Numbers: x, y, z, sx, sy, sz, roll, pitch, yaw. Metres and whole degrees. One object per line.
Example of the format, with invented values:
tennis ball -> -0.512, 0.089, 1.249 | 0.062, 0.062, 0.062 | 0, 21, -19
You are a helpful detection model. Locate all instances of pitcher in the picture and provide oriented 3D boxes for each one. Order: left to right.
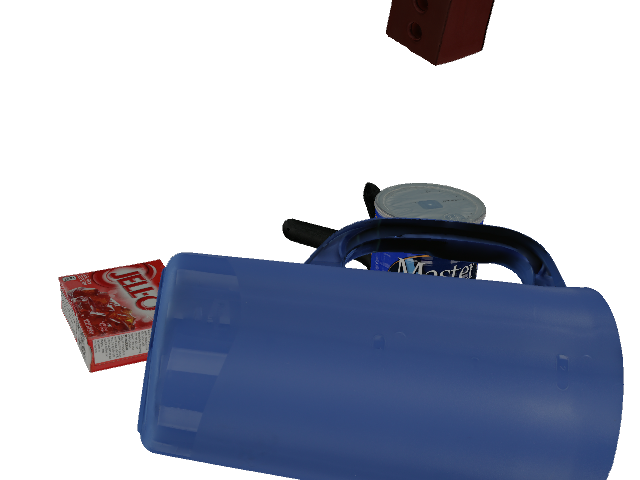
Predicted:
pitcher -> 0.029, 0.066, 0.586 | 0.242, 0.145, 0.149 | 9, 15, -7

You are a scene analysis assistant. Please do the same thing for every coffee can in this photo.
coffee can -> 0.097, 0.029, 1.011 | 0.103, 0.140, 0.103 | 3, 24, -1

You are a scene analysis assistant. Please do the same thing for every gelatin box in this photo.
gelatin box -> -0.127, 0.047, 0.705 | 0.073, 0.030, 0.089 | -10, 28, -21

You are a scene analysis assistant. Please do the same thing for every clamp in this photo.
clamp -> 0.068, 0.013, 1.241 | 0.164, 0.036, 0.210 | -20, 50, -38

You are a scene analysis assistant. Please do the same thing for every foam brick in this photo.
foam brick -> 0.086, -0.169, 0.734 | 0.051, 0.078, 0.053 | -26, 51, -35
